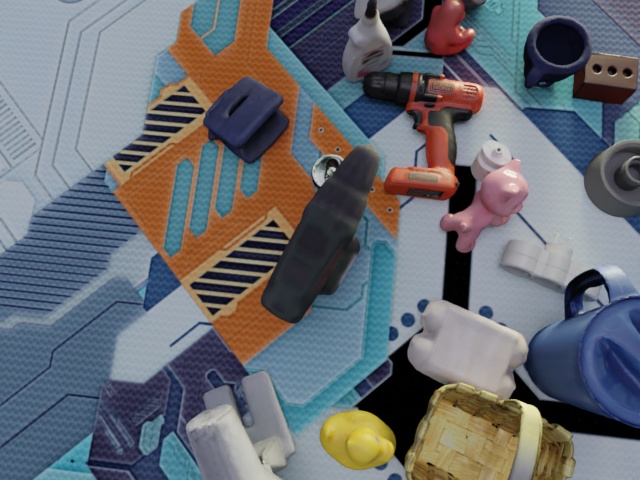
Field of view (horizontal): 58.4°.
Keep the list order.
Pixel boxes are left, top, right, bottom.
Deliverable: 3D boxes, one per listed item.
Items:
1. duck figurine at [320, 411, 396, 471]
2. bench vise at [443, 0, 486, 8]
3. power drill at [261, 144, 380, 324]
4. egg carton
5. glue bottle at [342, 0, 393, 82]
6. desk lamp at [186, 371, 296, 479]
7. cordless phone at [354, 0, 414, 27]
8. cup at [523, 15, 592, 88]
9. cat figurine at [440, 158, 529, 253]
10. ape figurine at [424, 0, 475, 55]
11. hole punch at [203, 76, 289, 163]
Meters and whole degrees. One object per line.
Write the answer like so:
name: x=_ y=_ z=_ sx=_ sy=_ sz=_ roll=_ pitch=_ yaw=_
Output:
duck figurine: x=0.050 y=0.267 z=0.751 sx=0.104 sy=0.086 sz=0.077 roll=13 pitch=79 yaw=5
bench vise: x=0.223 y=-0.459 z=0.826 sx=0.121 sy=0.220 sz=0.207 roll=-28 pitch=78 yaw=-3
power drill: x=0.007 y=0.003 z=0.745 sx=0.075 sy=0.208 sz=0.230 roll=29 pitch=81 yaw=8
egg carton: x=0.199 y=0.152 z=0.777 sx=0.150 sy=0.069 sz=0.107 roll=23 pitch=80 yaw=7
glue bottle: x=0.070 y=-0.290 z=0.821 sx=0.078 sy=0.173 sz=0.037 roll=-30 pitch=78 yaw=-4
desk lamp: x=-0.093 y=0.273 z=0.691 sx=0.118 sy=0.213 sz=0.203 roll=-22 pitch=78 yaw=-2
cordless phone: x=0.105 y=-0.416 z=0.840 sx=0.094 sy=0.185 sz=0.148 roll=10 pitch=79 yaw=5
cup: x=0.330 y=-0.256 z=0.843 sx=0.091 sy=0.095 sz=0.118 roll=37 pitch=82 yaw=9
cat figurine: x=0.235 y=-0.049 z=0.793 sx=0.128 sy=0.118 sz=0.067 roll=-39 pitch=79 yaw=-6
ape figurine: x=0.195 y=-0.328 z=0.865 sx=0.076 sy=0.092 sz=0.078 roll=-27 pitch=78 yaw=-3
hole punch: x=-0.114 y=-0.184 z=0.849 sx=0.101 sy=0.091 sz=0.109 roll=40 pitch=83 yaw=10
